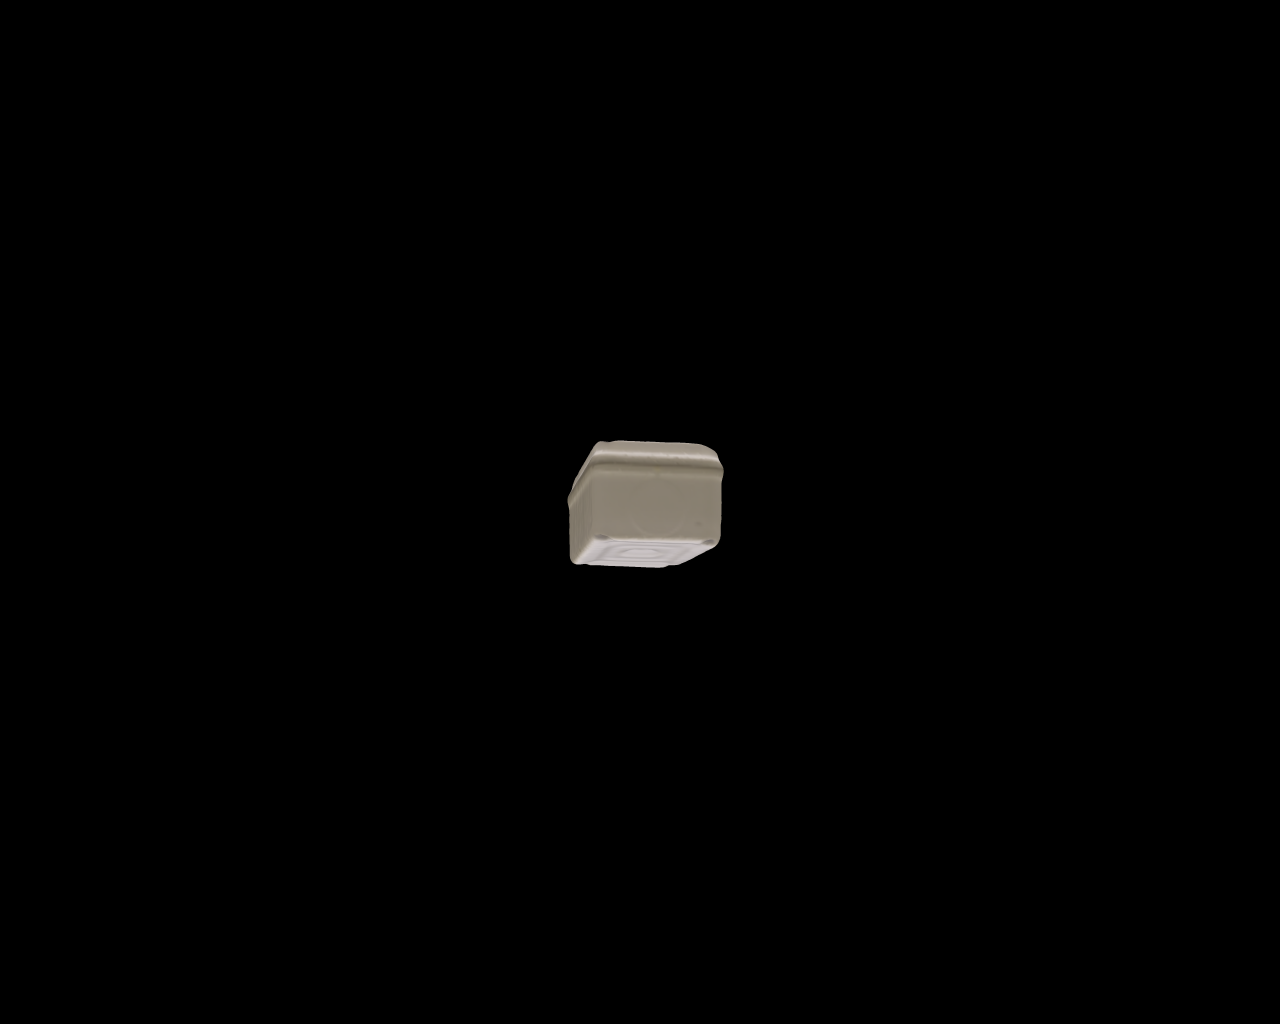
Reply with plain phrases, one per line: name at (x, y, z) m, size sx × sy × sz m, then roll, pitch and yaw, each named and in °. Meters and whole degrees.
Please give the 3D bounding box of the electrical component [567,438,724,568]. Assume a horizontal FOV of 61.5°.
electrical component at (0.001, -0.003, 0.650) m, size 0.078 × 0.057 × 0.113 m, roll 2°, pitch -12°, yaw -11°
